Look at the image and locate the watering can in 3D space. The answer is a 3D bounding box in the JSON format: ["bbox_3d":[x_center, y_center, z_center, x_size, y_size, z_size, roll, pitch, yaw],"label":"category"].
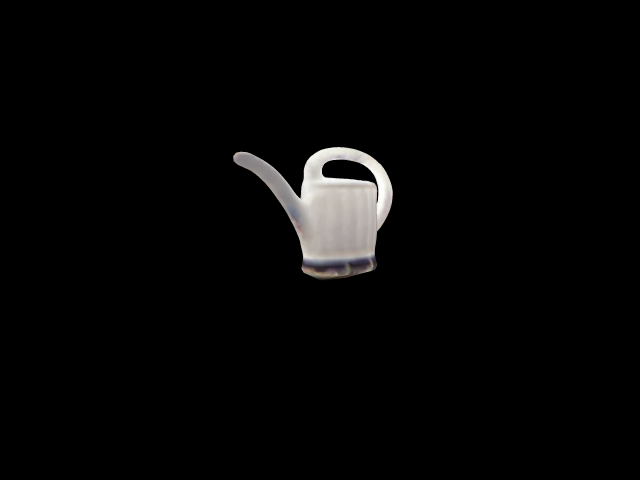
[{"bbox_3d":[0.003,-0.043,0.850,0.349,0.224,0.104,-4,5,-43],"label":"watering can"}]
